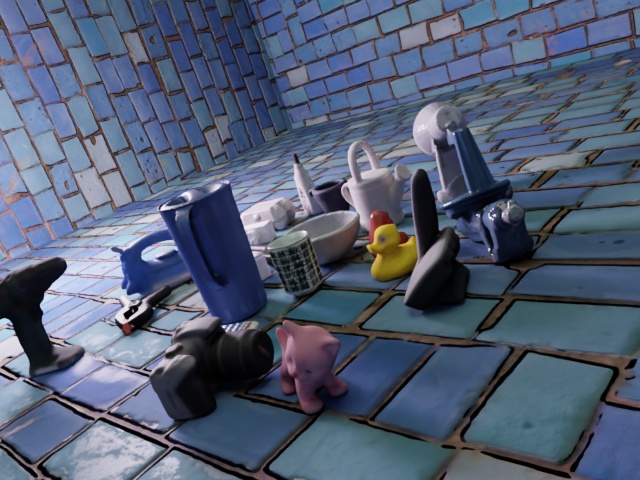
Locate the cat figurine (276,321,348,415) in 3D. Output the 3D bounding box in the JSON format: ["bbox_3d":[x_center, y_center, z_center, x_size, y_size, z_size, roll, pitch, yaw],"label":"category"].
[{"bbox_3d":[-0.018,0.142,0.702,0.067,0.118,0.127,-27,19,-24],"label":"cat figurine"}]

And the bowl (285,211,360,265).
[{"bbox_3d":[0.011,0.004,1.171,0.167,0.075,0.167,-18,17,6],"label":"bowl"}]

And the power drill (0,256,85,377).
[{"bbox_3d":[-0.546,0.150,1.102,0.229,0.209,0.075,-16,18,12],"label":"power drill"}]

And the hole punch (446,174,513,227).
[{"bbox_3d":[0.307,-0.082,1.086,0.100,0.091,0.109,-3,24,43],"label":"hole punch"}]

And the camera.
[{"bbox_3d":[-0.145,0.164,0.800,0.136,0.101,0.143,-11,19,25],"label":"camera"}]

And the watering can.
[{"bbox_3d":[0.118,-0.124,1.246,0.172,0.194,0.101,-13,18,21],"label":"watering can"}]

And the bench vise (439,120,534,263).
[{"bbox_3d":[0.269,-0.087,0.921,0.122,0.220,0.206,-26,18,-21],"label":"bench vise"}]

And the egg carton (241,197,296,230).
[{"bbox_3d":[-0.143,-0.064,1.560,0.150,0.069,0.107,-10,19,29],"label":"egg carton"}]

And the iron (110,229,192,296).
[{"bbox_3d":[-0.365,0.033,1.380,0.259,0.141,0.118,-27,19,-23],"label":"iron"}]

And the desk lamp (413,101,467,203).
[{"bbox_3d":[0.285,-0.194,1.246,0.118,0.214,0.203,-18,17,4],"label":"desk lamp"}]

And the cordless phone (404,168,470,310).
[{"bbox_3d":[0.153,-0.004,0.848,0.094,0.185,0.148,-13,18,20],"label":"cordless phone"}]

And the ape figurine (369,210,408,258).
[{"bbox_3d":[0.121,-0.013,1.073,0.076,0.092,0.077,-24,17,-13],"label":"ape figurine"}]

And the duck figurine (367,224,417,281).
[{"bbox_3d":[0.128,0.013,0.997,0.105,0.086,0.077,-25,18,-18],"label":"duck figurine"}]

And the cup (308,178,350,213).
[{"bbox_3d":[0.026,-0.093,1.422,0.117,0.095,0.092,-4,23,41],"label":"cup"}]

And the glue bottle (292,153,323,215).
[{"bbox_3d":[-0.043,-0.152,1.547,0.037,0.173,0.078,-26,18,-21],"label":"glue bottle"}]
